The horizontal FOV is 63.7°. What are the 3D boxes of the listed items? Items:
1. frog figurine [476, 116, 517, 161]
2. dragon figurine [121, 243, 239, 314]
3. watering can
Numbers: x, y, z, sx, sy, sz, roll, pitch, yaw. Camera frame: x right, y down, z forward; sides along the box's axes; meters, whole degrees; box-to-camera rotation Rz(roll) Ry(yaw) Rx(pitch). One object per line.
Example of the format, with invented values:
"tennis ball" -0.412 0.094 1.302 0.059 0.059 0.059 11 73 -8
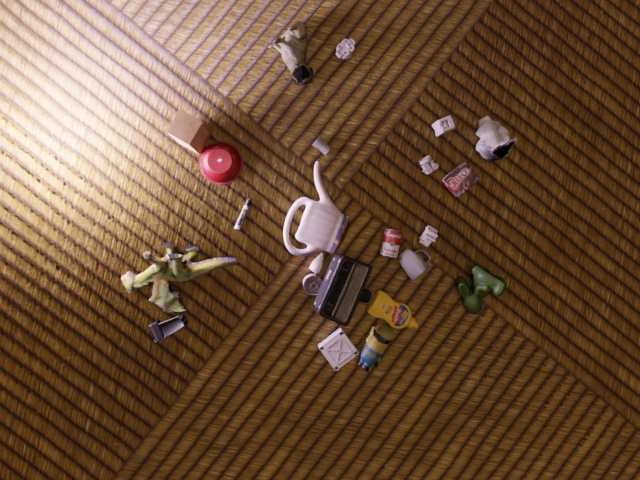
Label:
"frog figurine" 0.640 -0.380 1.934 0.137 0.121 0.162 -38 56 5
"dragon figurine" -0.509 0.147 1.840 0.410 0.124 0.240 9 105 -2
"watering can" 0.006 -0.094 1.863 0.224 0.104 0.349 23 87 -4
